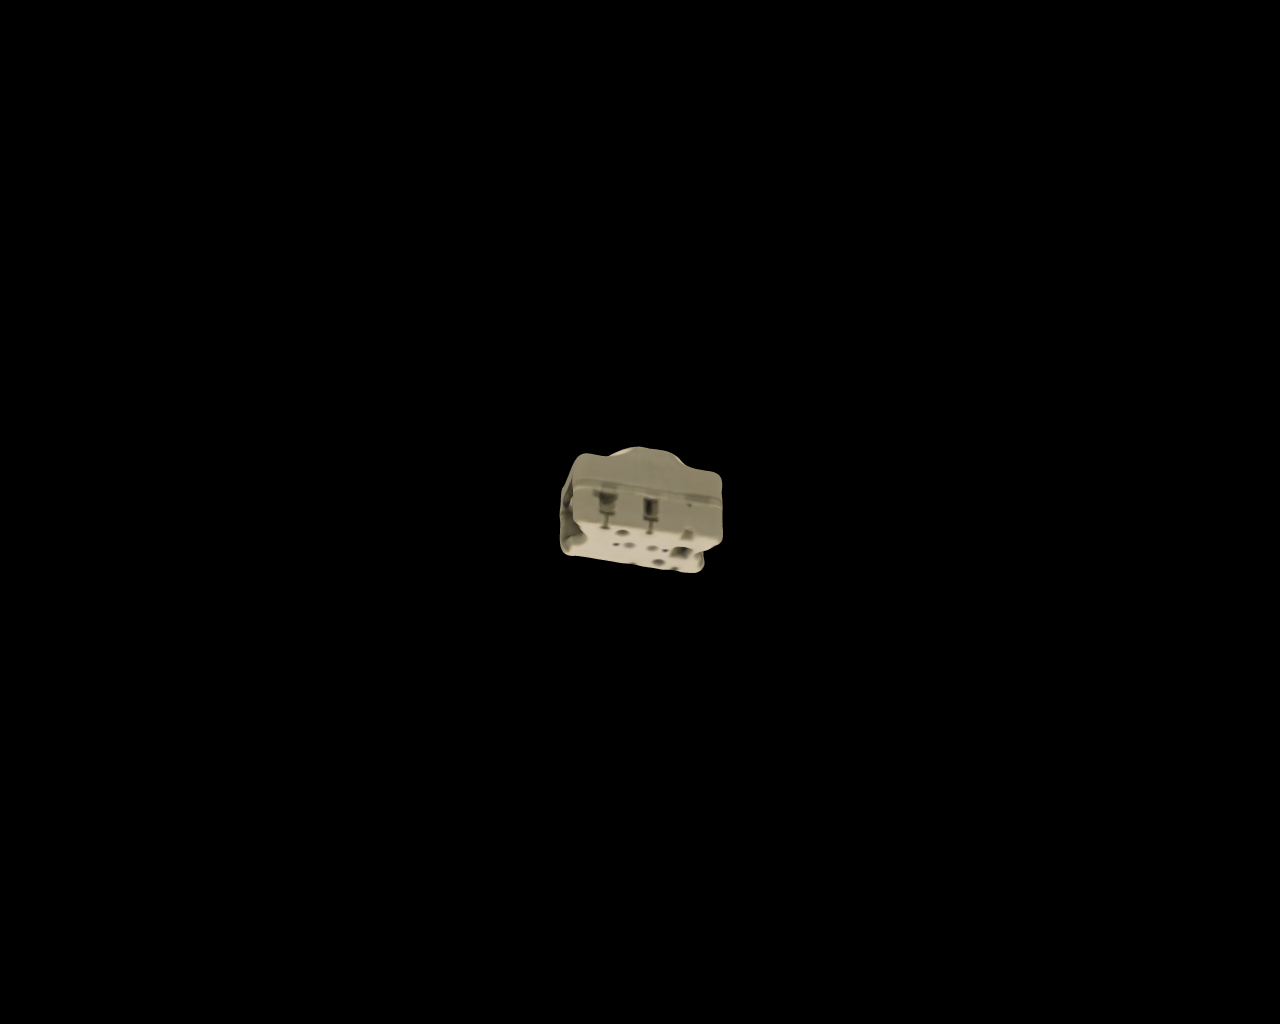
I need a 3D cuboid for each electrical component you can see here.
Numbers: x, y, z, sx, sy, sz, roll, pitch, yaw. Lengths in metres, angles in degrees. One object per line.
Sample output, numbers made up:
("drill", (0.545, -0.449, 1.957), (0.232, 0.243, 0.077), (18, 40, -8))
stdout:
("electrical component", (0.001, -0.003, 0.650), (0.089, 0.056, 0.050), (8, -32, -14))
